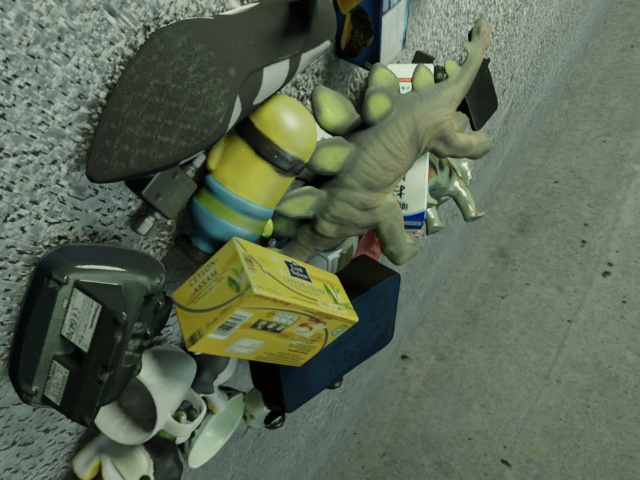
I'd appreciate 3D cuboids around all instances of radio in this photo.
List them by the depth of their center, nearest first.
[{"bbox_3d":[0.010,0.124,0.738,0.229,0.073,0.130,-25,129,-35],"label":"radio"}]

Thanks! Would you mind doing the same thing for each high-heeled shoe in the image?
[{"bbox_3d":[-0.084,-0.130,0.449,0.249,0.086,0.145,-38,-171,-6],"label":"high-heeled shoe"}]

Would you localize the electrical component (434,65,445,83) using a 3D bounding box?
[{"bbox_3d":[0.174,-0.230,0.889,0.134,0.058,0.114,-23,138,-58],"label":"electrical component"}]

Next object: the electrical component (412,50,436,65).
[{"bbox_3d":[0.126,-0.211,0.776,0.048,0.075,0.119,-25,144,-58],"label":"electrical component"}]

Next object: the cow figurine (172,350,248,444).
[{"bbox_3d":[-0.153,0.176,0.677,0.167,0.068,0.098,-56,155,-17],"label":"cow figurine"}]

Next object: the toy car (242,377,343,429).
[{"bbox_3d":[-0.028,0.214,0.809,0.202,0.056,0.073,-26,145,-32],"label":"toy car"}]

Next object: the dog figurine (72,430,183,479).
[{"bbox_3d":[-0.212,0.295,0.655,0.191,0.109,0.219,-55,164,-4],"label":"dog figurine"}]

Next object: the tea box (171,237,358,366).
[{"bbox_3d":[-0.050,0.070,0.547,0.098,0.068,0.169,-40,146,18],"label":"tea box"}]

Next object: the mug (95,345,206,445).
[{"bbox_3d":[-0.169,0.159,0.573,0.107,0.110,0.080,-39,150,-71],"label":"mug"}]

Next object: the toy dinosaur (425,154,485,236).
[{"bbox_3d":[0.178,-0.118,0.961,0.131,0.192,0.404,-27,158,27],"label":"toy dinosaur"}]

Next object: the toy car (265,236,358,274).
[{"bbox_3d":[-0.002,-0.002,0.734,0.162,0.103,0.109,-45,155,-39],"label":"toy car"}]

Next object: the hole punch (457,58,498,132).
[{"bbox_3d":[0.278,-0.282,1.047,0.142,0.092,0.115,-44,126,-29],"label":"hole punch"}]

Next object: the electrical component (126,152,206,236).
[{"bbox_3d":[-0.137,-0.048,0.464,0.094,0.021,0.063,-54,159,-10],"label":"electrical component"}]

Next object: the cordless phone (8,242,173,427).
[{"bbox_3d":[-0.173,0.064,0.486,0.146,0.089,0.184,-67,170,17],"label":"cordless phone"}]

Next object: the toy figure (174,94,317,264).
[{"bbox_3d":[-0.068,-0.054,0.515,0.180,0.089,0.082,-61,158,8],"label":"toy figure"}]

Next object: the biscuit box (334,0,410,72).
[{"bbox_3d":[0.053,-0.268,0.540,0.059,0.063,0.202,-50,158,-22],"label":"biscuit box"}]

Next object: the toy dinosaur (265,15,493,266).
[{"bbox_3d":[0.037,-0.062,0.617,0.198,0.105,0.471,30,100,-33],"label":"toy dinosaur"}]
